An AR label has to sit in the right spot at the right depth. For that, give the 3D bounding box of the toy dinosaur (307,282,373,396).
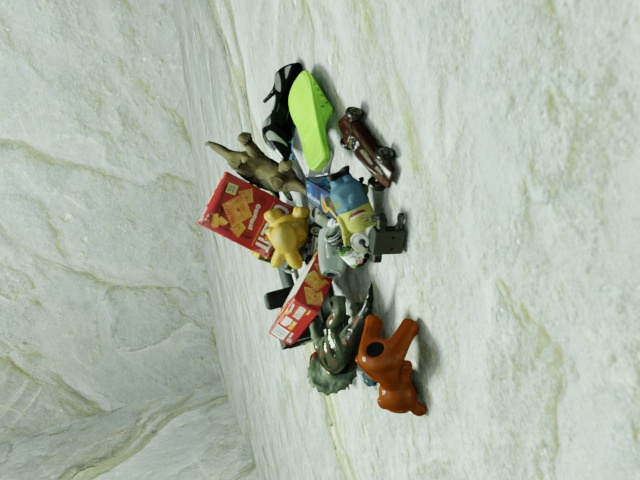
[{"bbox_3d":[0.051,0.246,1.243,0.404,0.131,0.192,114,152,-64],"label":"toy dinosaur"}]

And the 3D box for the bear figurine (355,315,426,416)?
[{"bbox_3d":[0.154,0.261,1.088,0.120,0.132,0.195,-1,136,36],"label":"bear figurine"}]

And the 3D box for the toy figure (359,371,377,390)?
[{"bbox_3d":[0.128,0.284,1.211,0.154,0.058,0.064,97,159,-51],"label":"toy figure"}]

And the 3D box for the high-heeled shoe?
[{"bbox_3d":[-0.073,-0.320,1.330,0.145,0.086,0.249,-35,59,28],"label":"high-heeled shoe"}]

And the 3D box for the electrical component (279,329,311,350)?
[{"bbox_3d":[-0.065,0.286,1.630,0.134,0.115,0.058,124,133,-60],"label":"electrical component"}]

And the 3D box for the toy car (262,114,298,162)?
[{"bbox_3d":[-0.104,-0.285,1.441,0.109,0.103,0.162,114,142,-59],"label":"toy car"}]

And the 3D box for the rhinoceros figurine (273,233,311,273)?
[{"bbox_3d":[-0.077,0.018,1.543,0.073,0.112,0.190,-82,17,-46],"label":"rhinoceros figurine"}]

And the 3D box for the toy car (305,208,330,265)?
[{"bbox_3d":[-0.003,-0.004,1.377,0.073,0.056,0.201,-82,0,-47],"label":"toy car"}]

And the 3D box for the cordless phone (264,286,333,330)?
[{"bbox_3d":[-0.054,0.185,1.450,0.089,0.184,0.146,-12,90,65],"label":"cordless phone"}]

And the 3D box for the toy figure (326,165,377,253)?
[{"bbox_3d":[0.074,-0.061,1.102,0.082,0.089,0.180,-23,93,25],"label":"toy figure"}]

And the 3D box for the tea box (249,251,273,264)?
[{"bbox_3d":[-0.144,-0.020,1.635,0.098,0.068,0.169,25,95,63],"label":"tea box"}]

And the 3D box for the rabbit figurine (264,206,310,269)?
[{"bbox_3d":[-0.092,-0.006,1.376,0.173,0.122,0.162,-83,-3,-84],"label":"rabbit figurine"}]

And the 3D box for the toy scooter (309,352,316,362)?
[{"bbox_3d":[0.016,0.326,1.489,0.184,0.075,0.135,-174,77,-74],"label":"toy scooter"}]

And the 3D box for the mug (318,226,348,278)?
[{"bbox_3d":[0.032,0.027,1.224,0.109,0.081,0.107,79,-165,-63],"label":"mug"}]

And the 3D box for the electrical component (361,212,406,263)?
[{"bbox_3d":[0.122,-0.007,1.039,0.045,0.078,0.102,-113,18,-59],"label":"electrical component"}]

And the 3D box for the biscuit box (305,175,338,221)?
[{"bbox_3d":[0.030,-0.098,1.252,0.203,0.059,0.062,-141,44,-60],"label":"biscuit box"}]

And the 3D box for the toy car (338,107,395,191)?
[{"bbox_3d":[0.088,-0.181,1.071,0.089,0.053,0.202,105,148,-46],"label":"toy car"}]

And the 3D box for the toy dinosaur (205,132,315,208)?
[{"bbox_3d":[-0.178,-0.199,1.490,0.472,0.105,0.198,35,172,23],"label":"toy dinosaur"}]

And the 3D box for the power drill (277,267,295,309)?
[{"bbox_3d":[-0.086,0.143,1.678,0.207,0.086,0.232,70,159,2],"label":"power drill"}]
